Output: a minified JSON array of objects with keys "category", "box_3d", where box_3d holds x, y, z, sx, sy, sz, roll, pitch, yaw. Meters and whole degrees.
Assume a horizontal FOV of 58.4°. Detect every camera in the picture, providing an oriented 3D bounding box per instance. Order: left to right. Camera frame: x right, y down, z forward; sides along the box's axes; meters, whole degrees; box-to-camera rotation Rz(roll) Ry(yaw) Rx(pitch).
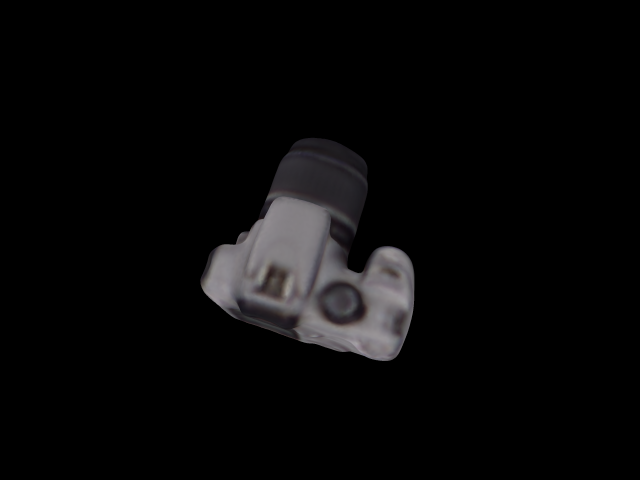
[{"category":"camera","box_3d":[0.004,0.001,0.400,0.143,0.101,0.137,17,75,5]}]
